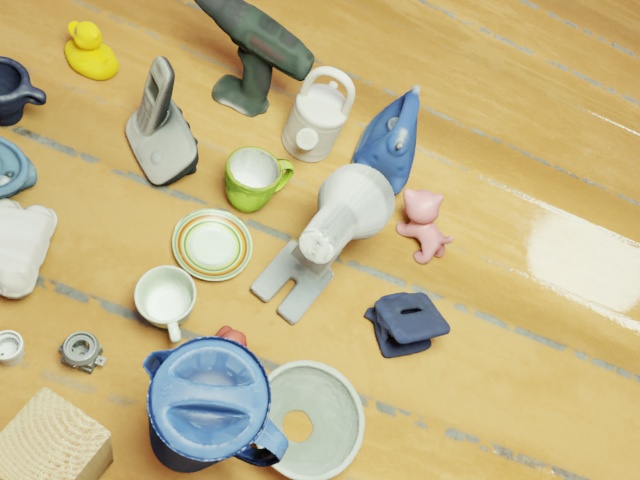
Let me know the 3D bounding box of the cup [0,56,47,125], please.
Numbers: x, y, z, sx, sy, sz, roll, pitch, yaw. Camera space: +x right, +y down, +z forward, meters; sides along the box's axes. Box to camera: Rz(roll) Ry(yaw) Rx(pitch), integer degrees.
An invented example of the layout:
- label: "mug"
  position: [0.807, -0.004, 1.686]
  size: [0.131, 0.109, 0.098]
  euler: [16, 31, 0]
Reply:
- label: "cup"
  position: [-0.493, -0.225, 0.914]
  size: [0.118, 0.095, 0.092]
  euler: [17, 59, -10]

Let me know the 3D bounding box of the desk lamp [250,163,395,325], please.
- label: "desk lamp"
  position: [0.008, 0.003, 0.897]
  size: [0.118, 0.213, 0.203]
  euler: [37, 57, 3]

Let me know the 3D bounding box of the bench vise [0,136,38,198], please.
- label: "bench vise"
  position: [-0.485, -0.089, 0.769]
  size: [0.121, 0.219, 0.208]
  euler: [31, 57, -1]

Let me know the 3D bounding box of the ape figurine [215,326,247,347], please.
- label: "ape figurine"
  position: [-0.131, 0.159, 0.837]
  size: [0.076, 0.092, 0.078]
  euler: [-2, 64, -20]

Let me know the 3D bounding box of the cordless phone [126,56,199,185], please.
- label: "cordless phone"
  position: [-0.250, -0.190, 0.927]
  size: [0.094, 0.185, 0.147]
  euler: [-24, 73, -28]

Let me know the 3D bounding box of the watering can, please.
- label: "watering can"
  position: [0.001, -0.227, 1.030]
  size: [0.101, 0.194, 0.173]
  euler: [6, 61, -16]

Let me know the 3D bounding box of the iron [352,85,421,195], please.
- label: "iron"
  position: [0.154, -0.222, 1.112]
  size: [0.119, 0.141, 0.258]
  euler: [24, 58, -6]

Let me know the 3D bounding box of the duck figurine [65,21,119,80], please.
- label: "duck figurine"
  position: [-0.404, -0.342, 1.013]
  size: [0.104, 0.086, 0.078]
  euler: [39, 58, 4]

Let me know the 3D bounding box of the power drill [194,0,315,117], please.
- label: "power drill"
  position: [-0.132, -0.327, 1.028]
  size: [0.230, 0.208, 0.076]
  euler: [23, 58, -6]

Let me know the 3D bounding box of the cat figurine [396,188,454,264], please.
- label: "cat figurine"
  position: [0.195, -0.036, 1.041]
  size: [0.067, 0.117, 0.127]
  euler: [-26, 74, -29]

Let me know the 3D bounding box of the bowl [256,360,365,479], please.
- label: "bowl"
  position: [-0.024, 0.265, 0.828]
  size: [0.168, 0.074, 0.167]
  euler: [8, 61, -15]

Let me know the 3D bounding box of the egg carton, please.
- label: "egg carton"
  position: [-0.446, 0.011, 0.819]
  size: [0.107, 0.069, 0.150]
  euler: [12, 60, -13]

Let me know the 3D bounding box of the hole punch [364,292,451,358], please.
- label: "hole punch"
  position: [0.144, 0.132, 0.949]
  size: [0.109, 0.091, 0.101]
  euler: [-8, 66, -23]
